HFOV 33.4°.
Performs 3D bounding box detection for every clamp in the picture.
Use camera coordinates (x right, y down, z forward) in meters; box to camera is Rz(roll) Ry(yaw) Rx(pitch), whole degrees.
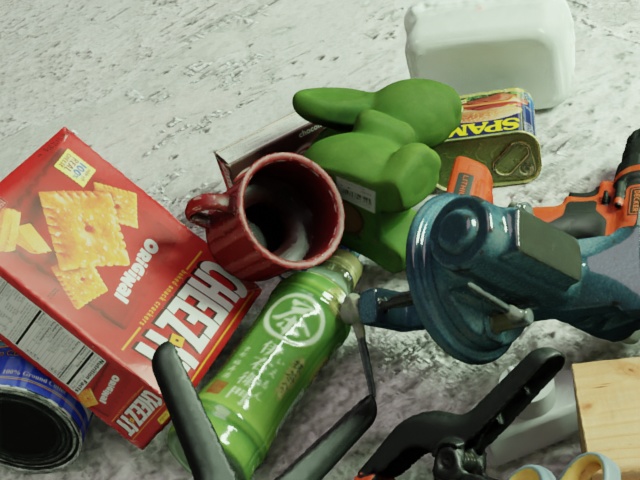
[{"bbox_3d":[0.096,0.136,0.696,0.172,0.039,0.120,-12,60,37],"label":"clamp"},{"bbox_3d":[-0.040,0.177,0.711,0.164,0.036,0.210,10,63,-15],"label":"clamp"}]

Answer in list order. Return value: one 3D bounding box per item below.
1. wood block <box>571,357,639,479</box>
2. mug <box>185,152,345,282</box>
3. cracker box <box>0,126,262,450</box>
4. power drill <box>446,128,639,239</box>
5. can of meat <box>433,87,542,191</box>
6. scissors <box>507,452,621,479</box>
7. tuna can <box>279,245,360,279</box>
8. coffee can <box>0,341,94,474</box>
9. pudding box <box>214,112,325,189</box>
[{"bbox_3d":[0.268,0.125,0.656,0.206,0.091,0.090,-8,39,11],"label":"wood block"},{"bbox_3d":[-0.050,-0.015,0.843,0.117,0.082,0.093,8,72,-28],"label":"mug"},{"bbox_3d":[-0.169,0.031,0.830,0.072,0.213,0.164,-47,6,38],"label":"cracker box"},{"bbox_3d":[0.203,-0.034,0.901,0.188,0.057,0.184,0,41,21],"label":"power drill"},{"bbox_3d":[0.154,-0.095,0.998,0.102,0.057,0.084,-6,37,13],"label":"can of meat"},{"bbox_3d":[0.098,0.202,0.588,0.201,0.016,0.096,-56,18,-10],"label":"scissors"},{"bbox_3d":[-0.006,0.001,0.957,0.086,0.034,0.086,-11,38,8],"label":"tuna can"},{"bbox_3d":[-0.222,0.101,0.861,0.103,0.103,0.140,-6,40,14],"label":"coffee can"},{"bbox_3d":[-0.034,-0.064,1.003,0.113,0.090,0.039,-30,40,-17],"label":"pudding box"}]
